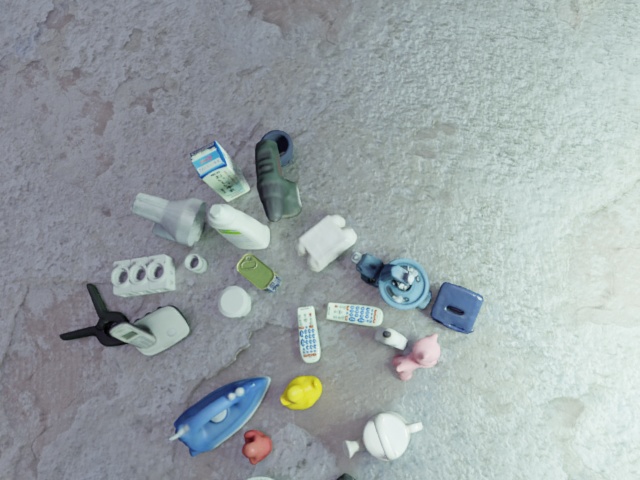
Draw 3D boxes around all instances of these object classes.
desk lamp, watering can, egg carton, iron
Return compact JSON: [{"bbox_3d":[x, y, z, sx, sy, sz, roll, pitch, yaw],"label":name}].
[{"bbox_3d":[-0.374,-0.053,1.469,0.203,0.214,0.118,16,79,14],"label":"desk lamp"},{"bbox_3d":[0.138,0.436,1.256,0.173,0.194,0.100,-40,72,-1],"label":"watering can"},{"bbox_3d":[0.013,0.005,1.458,0.150,0.069,0.107,-40,72,-1],"label":"egg carton"},{"bbox_3d":[-0.239,0.403,1.363,0.258,0.141,0.118,-38,72,-1],"label":"iron"}]

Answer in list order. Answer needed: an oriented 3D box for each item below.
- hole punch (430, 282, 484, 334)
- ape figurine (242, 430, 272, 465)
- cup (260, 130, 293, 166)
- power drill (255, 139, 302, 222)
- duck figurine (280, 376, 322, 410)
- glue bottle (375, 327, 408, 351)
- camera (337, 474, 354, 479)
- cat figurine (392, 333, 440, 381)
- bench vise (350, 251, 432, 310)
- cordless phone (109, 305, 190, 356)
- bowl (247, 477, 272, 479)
[{"bbox_3d":[0.323,0.162,1.348,0.108,0.091,0.101,21,80,15],"label":"hole punch"},{"bbox_3d":[-0.156,0.491,1.350,0.076,0.092,0.078,2,76,11],"label":"ape figurine"},{"bbox_3d":[-0.107,-0.222,1.526,0.091,0.095,0.118,-8,74,9],"label":"cup"},{"bbox_3d":[-0.107,-0.128,1.442,0.075,0.209,0.229,-15,73,7],"label":"power drill"},{"bbox_3d":[-0.049,0.365,1.367,0.104,0.086,0.077,-28,72,2],"label":"duck figurine"},{"bbox_3d":[0.160,0.224,1.319,0.078,0.173,0.037,18,80,15],"label":"glue bottle"},{"bbox_3d":[0.049,0.608,1.277,0.143,0.101,0.137,36,84,17],"label":"camera"},{"bbox_3d":[0.227,0.270,1.323,0.128,0.118,0.067,-31,72,1],"label":"cat figurine"},{"bbox_3d":[0.157,0.091,1.329,0.207,0.220,0.121,11,78,13],"label":"bench vise"},{"bbox_3d":[-0.423,0.218,1.423,0.147,0.185,0.094,-32,72,1],"label":"cordless phone"},{"bbox_3d":[-0.133,0.630,1.319,0.167,0.075,0.167,-3,75,10],"label":"bowl"}]
